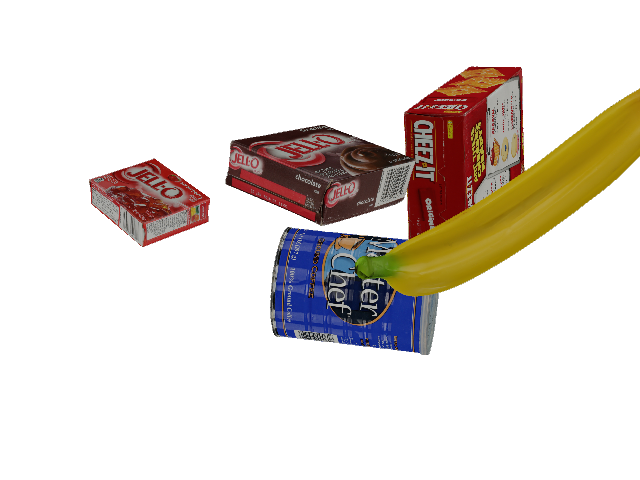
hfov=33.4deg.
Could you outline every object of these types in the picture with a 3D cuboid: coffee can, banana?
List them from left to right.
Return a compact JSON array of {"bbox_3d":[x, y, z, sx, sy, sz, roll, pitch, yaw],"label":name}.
[{"bbox_3d":[0.034,0.045,0.969,0.140,0.103,0.102,6,1,10],"label":"coffee can"},{"bbox_3d":[0.111,-0.020,0.582,0.198,0.037,0.069,-33,-13,-1],"label":"banana"}]

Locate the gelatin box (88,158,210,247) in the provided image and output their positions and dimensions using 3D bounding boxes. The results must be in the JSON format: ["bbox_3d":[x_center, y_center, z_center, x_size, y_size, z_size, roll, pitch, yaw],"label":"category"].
[{"bbox_3d":[-0.156,-0.037,0.968,0.073,0.030,0.089,-23,44,-36],"label":"gelatin box"}]

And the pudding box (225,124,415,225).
[{"bbox_3d":[0.001,-0.050,0.774,0.090,0.039,0.113,25,23,30],"label":"pudding box"}]

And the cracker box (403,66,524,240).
[{"bbox_3d":[0.155,-0.082,1.121,0.072,0.164,0.213,5,22,25],"label":"cracker box"}]
